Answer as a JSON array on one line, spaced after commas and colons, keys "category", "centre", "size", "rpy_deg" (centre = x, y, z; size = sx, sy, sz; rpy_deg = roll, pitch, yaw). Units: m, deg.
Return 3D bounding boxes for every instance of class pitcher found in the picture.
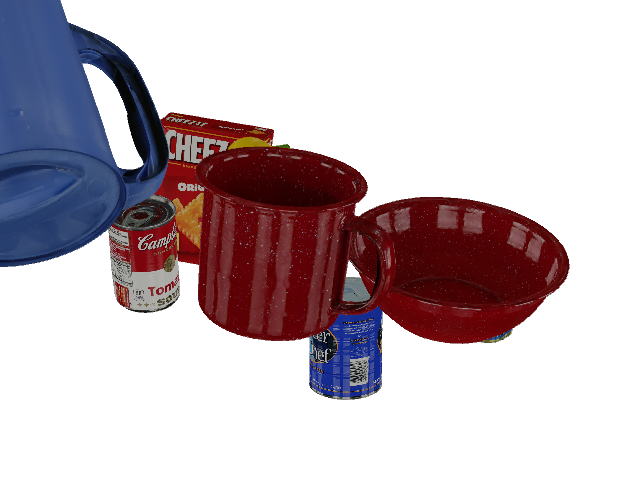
[{"category": "pitcher", "centre": [-0.216, -0.114, 0.753], "size": [0.145, 0.243, 0.149], "rpy_deg": [-28, -29, 16]}]

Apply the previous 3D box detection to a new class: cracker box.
[{"category": "cracker box", "centre": [-0.166, -0.069, 1.593], "size": [0.164, 0.214, 0.072], "rpy_deg": [10, 20, 6]}]

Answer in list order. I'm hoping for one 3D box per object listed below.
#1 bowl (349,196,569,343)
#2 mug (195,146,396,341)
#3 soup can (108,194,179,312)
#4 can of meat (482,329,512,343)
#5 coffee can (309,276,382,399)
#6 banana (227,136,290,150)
[{"category": "bowl", "centre": [0.096, 0.027, 0.780], "size": [0.162, 0.055, 0.162], "rpy_deg": [2, 29, -1]}, {"category": "mug", "centre": [-0.014, 0.005, 0.582], "size": [0.117, 0.081, 0.093], "rpy_deg": [16, 25, 20]}, {"category": "soup can", "centre": [-0.178, 0.013, 1.078], "size": [0.068, 0.102, 0.068], "rpy_deg": [1, 31, -1]}, {"category": "can of meat", "centre": [0.136, 0.042, 1.007], "size": [0.102, 0.084, 0.057], "rpy_deg": [18, 29, 35]}, {"category": "coffee can", "centre": [0.035, 0.132, 1.461], "size": [0.103, 0.140, 0.103], "rpy_deg": [0, 18, 0]}, {"category": "banana", "centre": [-0.053, -0.043, 0.914], "size": [0.069, 0.037, 0.198], "rpy_deg": [2, 34, -7]}]
